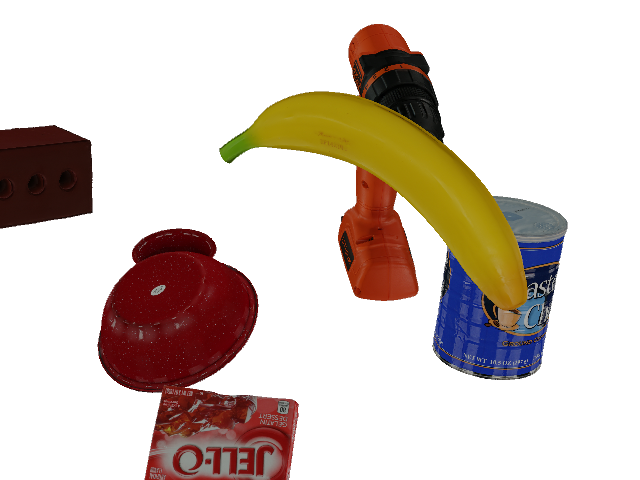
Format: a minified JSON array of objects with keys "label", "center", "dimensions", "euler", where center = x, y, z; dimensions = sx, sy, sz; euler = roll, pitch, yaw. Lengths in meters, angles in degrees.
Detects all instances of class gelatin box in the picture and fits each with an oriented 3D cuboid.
[{"label":"gelatin box","center":[-0.062,0.134,0.675],"dimensions":[0.089,0.073,0.030],"euler":[6,-30,2]}]

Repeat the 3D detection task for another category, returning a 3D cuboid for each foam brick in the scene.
[{"label":"foam brick","center":[-0.198,-0.043,0.705],"dimensions":[0.078,0.053,0.051],"euler":[-13,25,-38]}]

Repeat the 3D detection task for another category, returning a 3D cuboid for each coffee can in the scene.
[{"label":"coffee can","center":[0.162,0.041,0.975],"dimensions":[0.103,0.140,0.103],"euler":[5,21,-2]}]

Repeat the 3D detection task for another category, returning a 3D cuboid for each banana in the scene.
[{"label":"banana","center":[0.039,-0.035,0.600],"dimensions":[0.198,0.070,0.037],"euler":[29,15,19]}]

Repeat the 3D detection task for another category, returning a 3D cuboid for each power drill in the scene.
[{"label":"power drill","center":[0.052,-0.050,0.807],"dimensions":[0.057,0.188,0.184],"euler":[0,32,-6]}]

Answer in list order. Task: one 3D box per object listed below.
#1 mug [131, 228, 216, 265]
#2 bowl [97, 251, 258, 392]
[{"label":"mug","center":[-0.170,0.040,1.207],"dimensions":[0.117,0.081,0.093],"euler":[26,41,36]},{"label":"bowl","center":[-0.143,0.062,0.998],"dimensions":[0.162,0.162,0.055],"euler":[0,-43,21]}]
